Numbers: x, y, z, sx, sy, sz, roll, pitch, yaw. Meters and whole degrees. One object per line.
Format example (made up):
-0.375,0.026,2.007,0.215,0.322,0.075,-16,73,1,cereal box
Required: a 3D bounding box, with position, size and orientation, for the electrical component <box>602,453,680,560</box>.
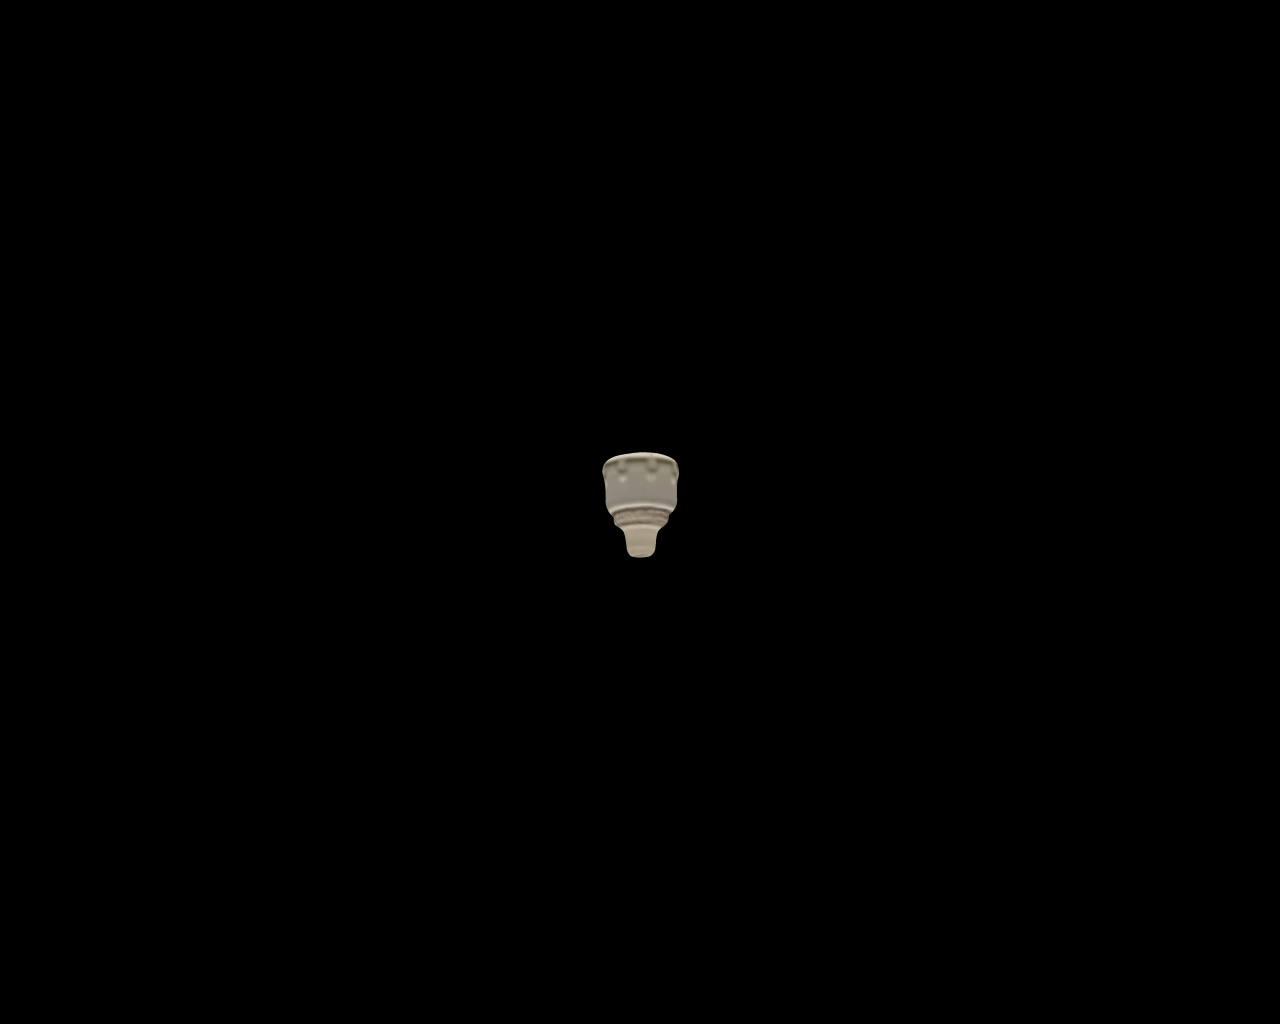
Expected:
0.001,-0.003,0.650,0.048,0.062,0.048,0,-11,0,electrical component
